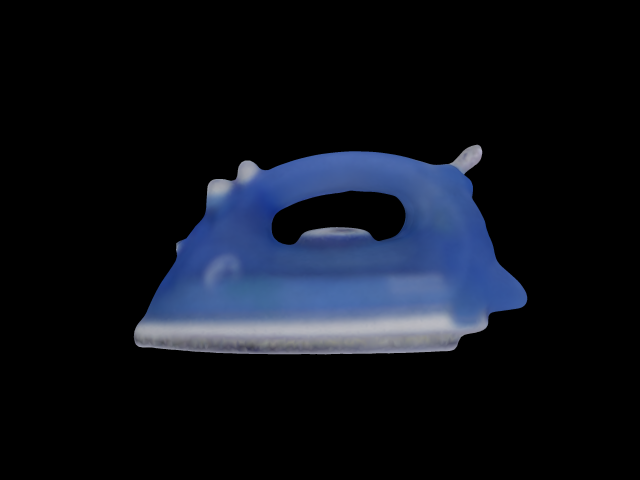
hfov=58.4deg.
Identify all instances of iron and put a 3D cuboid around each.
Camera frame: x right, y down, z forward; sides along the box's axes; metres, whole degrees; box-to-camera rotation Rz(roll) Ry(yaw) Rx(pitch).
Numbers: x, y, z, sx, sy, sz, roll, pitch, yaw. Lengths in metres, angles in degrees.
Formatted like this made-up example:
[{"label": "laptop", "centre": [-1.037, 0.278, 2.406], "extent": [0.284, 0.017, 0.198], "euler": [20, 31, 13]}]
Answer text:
[{"label": "iron", "centre": [0.004, 0.001, 0.400], "extent": [0.258, 0.141, 0.118], "euler": [0, 0, -9]}]
